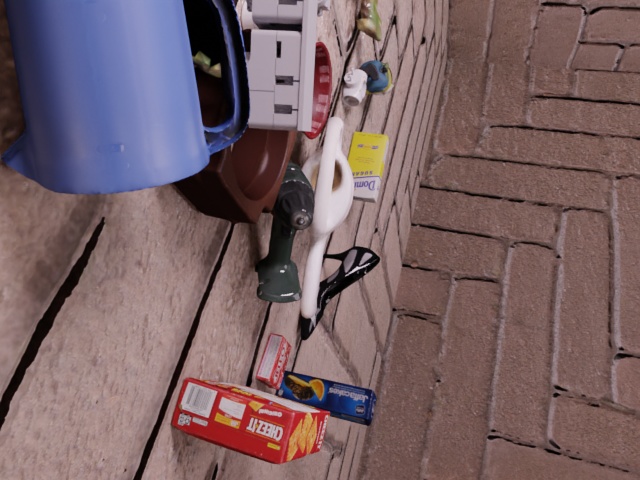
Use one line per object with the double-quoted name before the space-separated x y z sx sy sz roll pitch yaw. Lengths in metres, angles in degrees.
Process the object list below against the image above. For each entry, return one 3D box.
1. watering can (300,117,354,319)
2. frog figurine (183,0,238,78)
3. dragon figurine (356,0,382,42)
"watering can" 0.003 -0.048 0.945 0.225 0.104 0.347 -40 139 -85
"frog figurine" -0.135 -0.240 0.500 0.134 0.123 0.163 69 -3 -46
"dragon figurine" 0.118 -0.637 1.105 0.248 0.122 0.400 -56 150 -39
